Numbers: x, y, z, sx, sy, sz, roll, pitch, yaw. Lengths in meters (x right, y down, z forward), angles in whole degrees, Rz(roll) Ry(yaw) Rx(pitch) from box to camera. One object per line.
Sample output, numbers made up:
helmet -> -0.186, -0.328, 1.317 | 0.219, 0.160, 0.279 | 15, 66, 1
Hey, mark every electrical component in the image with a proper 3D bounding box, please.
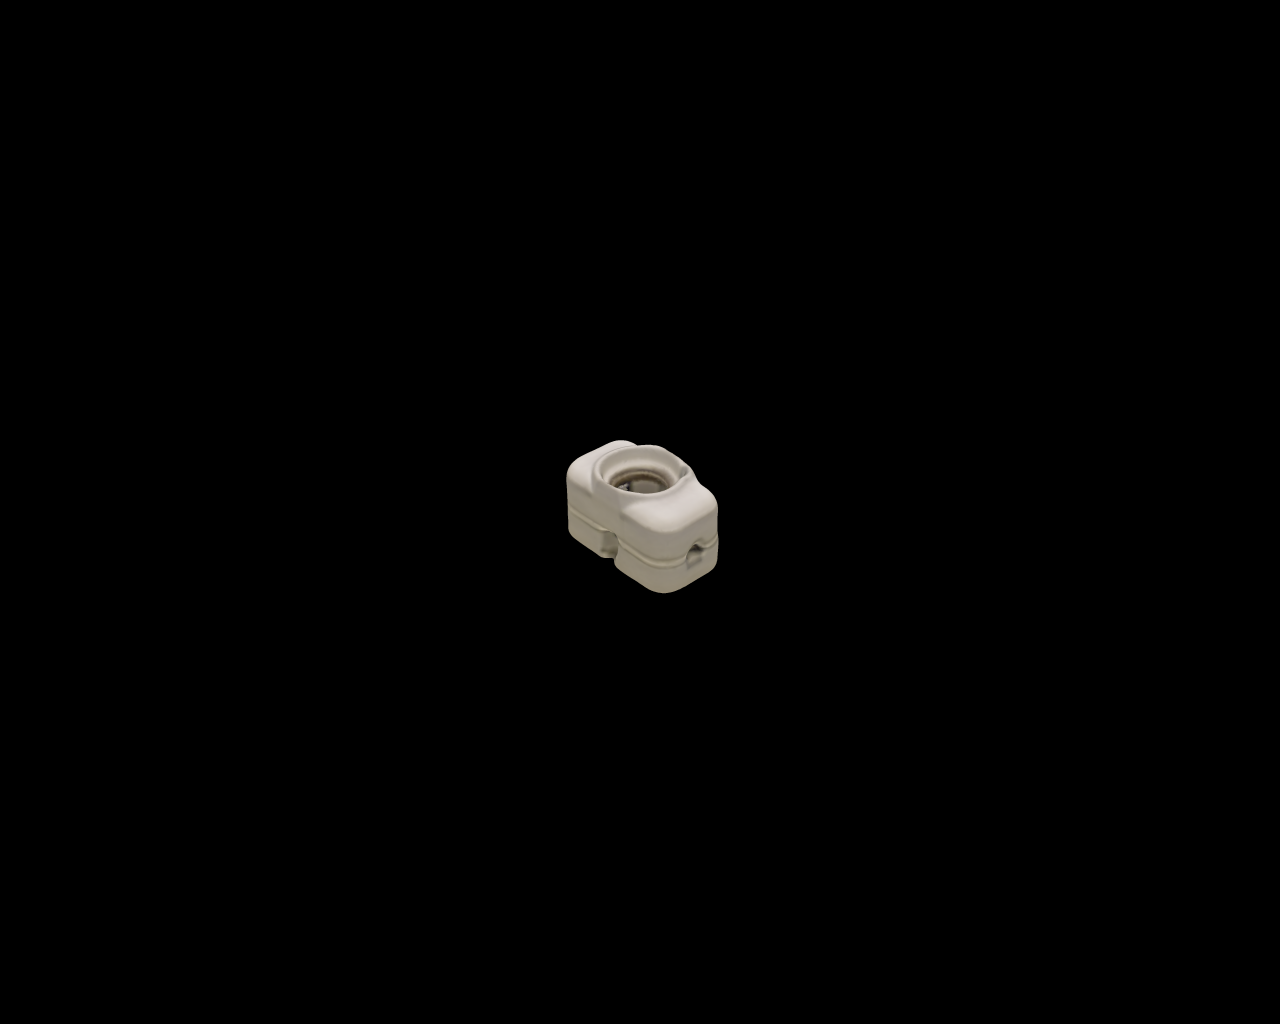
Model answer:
electrical component -> 0.001, -0.003, 0.650 | 0.054, 0.059, 0.095 | -27, 44, -33
